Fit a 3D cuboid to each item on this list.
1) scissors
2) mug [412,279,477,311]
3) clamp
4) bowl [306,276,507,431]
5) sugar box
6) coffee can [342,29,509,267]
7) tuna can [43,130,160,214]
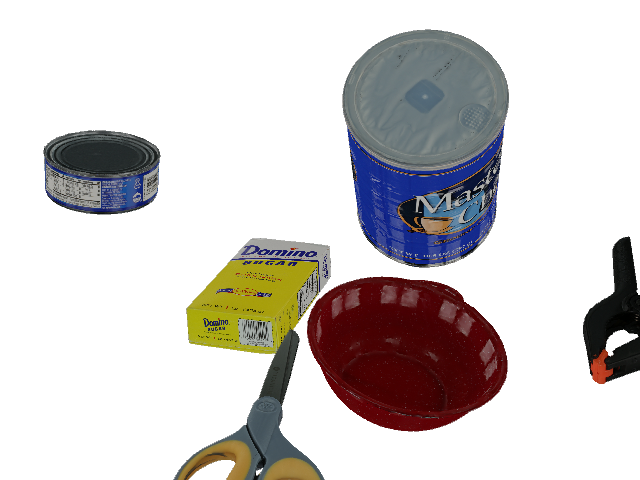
[{"bbox_3d":[-0.018,0.115,0.645,0.096,0.016,0.201,15,30,20],"label":"scissors"},{"bbox_3d":[0.130,0.102,1.257,0.117,0.081,0.093,0,22,-7],"label":"mug"},{"bbox_3d":[0.288,0.061,0.985,0.171,0.039,0.120,-35,40,-26],"label":"clamp"},{"bbox_3d":[0.064,0.100,0.853,0.162,0.055,0.162,8,35,-6],"label":"bowl"},{"bbox_3d":[-0.058,0.051,1.074,0.093,0.048,0.176,6,27,15],"label":"sugar box"},{"bbox_3d":[0.071,-0.058,0.719,0.103,0.103,0.140,0,-27,6],"label":"coffee can"},{"bbox_3d":[-0.164,-0.052,0.803,0.086,0.034,0.086,5,26,-3],"label":"tuna can"}]
